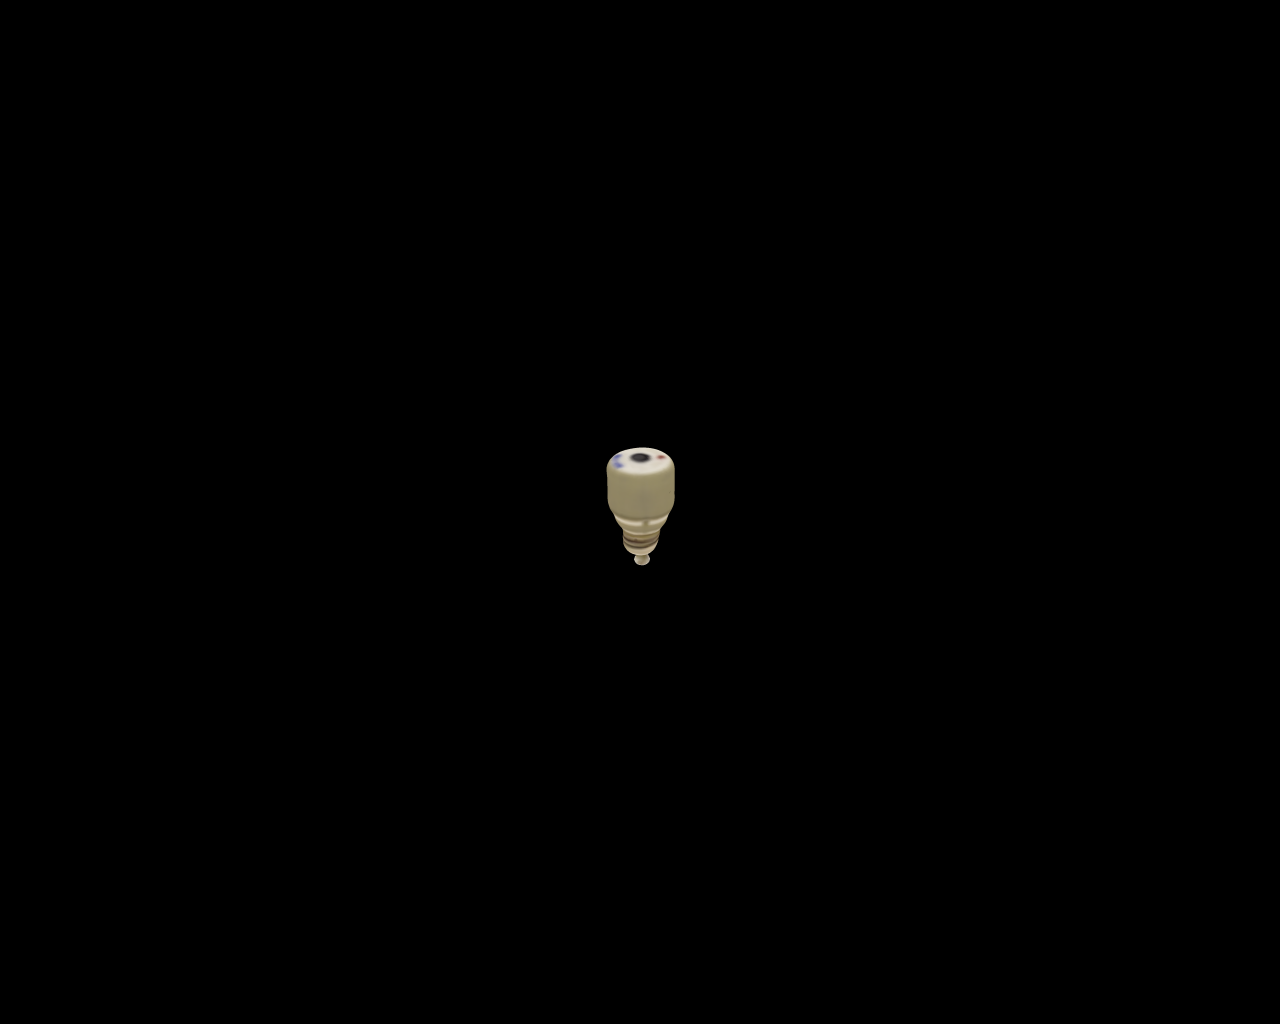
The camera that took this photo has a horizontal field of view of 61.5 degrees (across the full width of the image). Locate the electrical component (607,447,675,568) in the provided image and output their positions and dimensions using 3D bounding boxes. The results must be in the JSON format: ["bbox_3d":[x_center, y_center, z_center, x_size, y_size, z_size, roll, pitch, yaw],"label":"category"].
[{"bbox_3d":[0.001,-0.003,0.650,0.040,0.078,0.040,0,29,0],"label":"electrical component"}]
